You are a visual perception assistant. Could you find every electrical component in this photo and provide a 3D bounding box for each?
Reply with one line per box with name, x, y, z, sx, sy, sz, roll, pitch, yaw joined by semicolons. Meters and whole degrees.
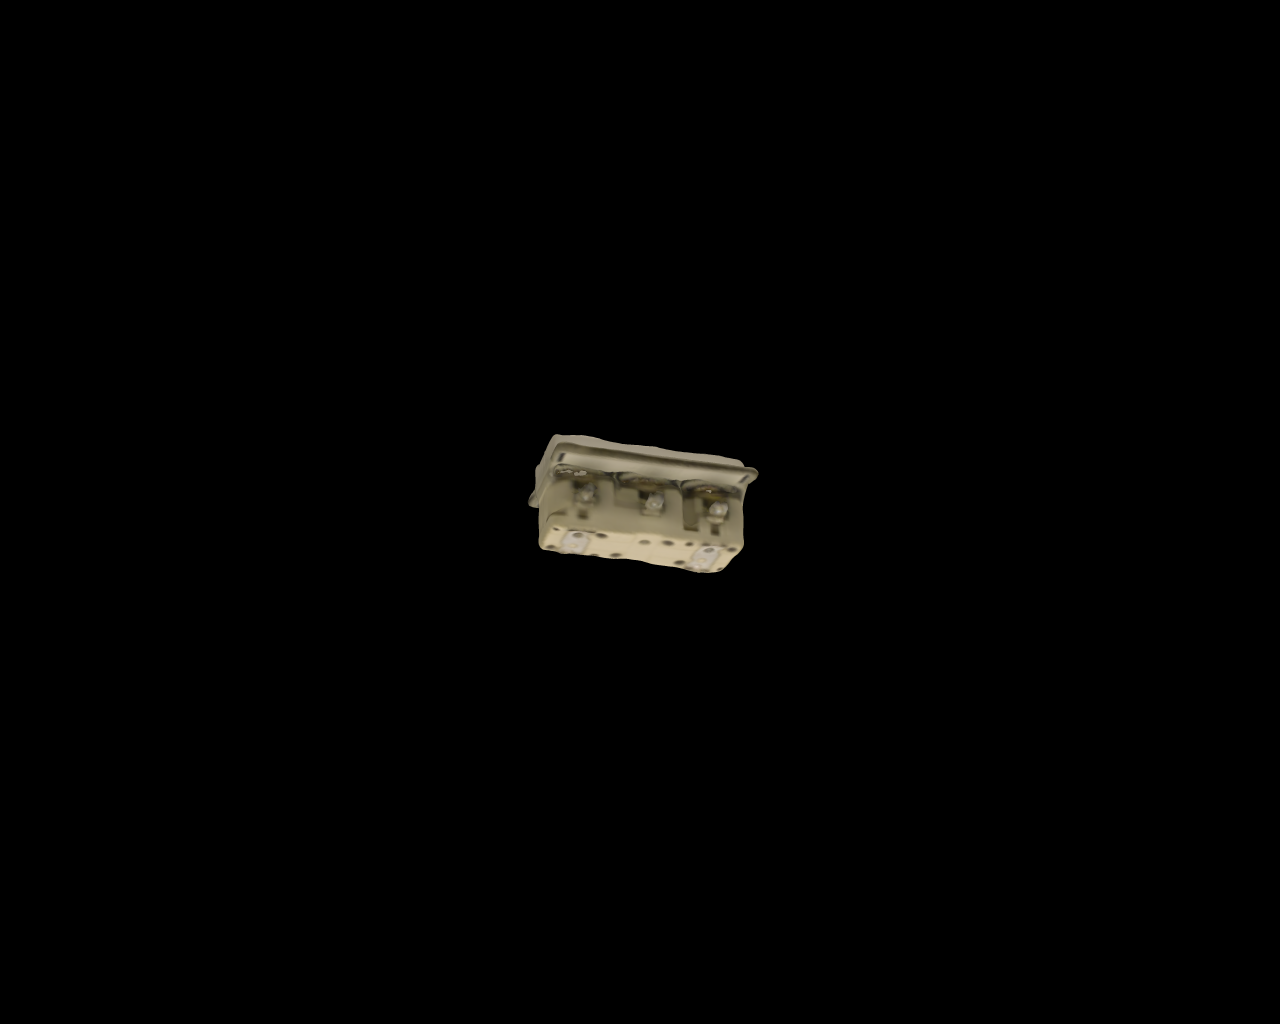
electrical component;0.001;-0.003;0.650;0.121;0.063;0.078;8;-28;-16
